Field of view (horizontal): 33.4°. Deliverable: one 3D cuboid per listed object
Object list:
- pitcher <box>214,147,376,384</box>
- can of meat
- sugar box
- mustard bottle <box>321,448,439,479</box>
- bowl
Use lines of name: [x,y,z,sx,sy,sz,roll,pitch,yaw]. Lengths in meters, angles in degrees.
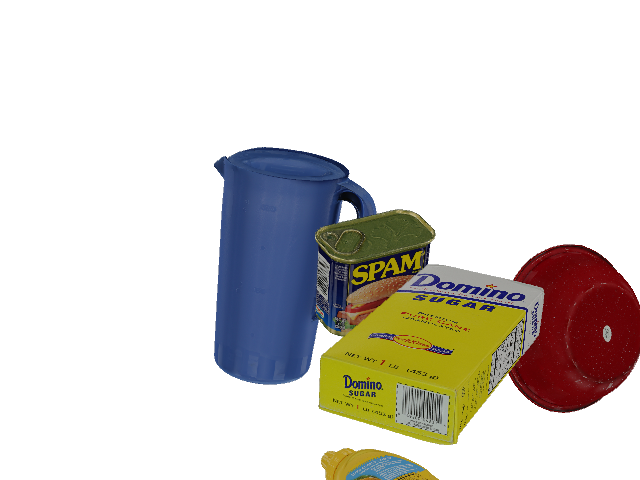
pitcher: [-0.040,0.029,1.147,0.144,0.243,0.149,0,19,-23]
can of meat: [0.045,0.029,0.932,0.102,0.084,0.057,-13,36,-23]
sugar box: [0.080,0.069,0.716,0.093,0.048,0.176,13,26,24]
mustard bottle: [0.067,0.236,0.966,0.096,0.058,0.192,-17,25,-35]
bowl: [0.248,0.084,0.998,0.161,0.162,0.055,0,1,-27]
